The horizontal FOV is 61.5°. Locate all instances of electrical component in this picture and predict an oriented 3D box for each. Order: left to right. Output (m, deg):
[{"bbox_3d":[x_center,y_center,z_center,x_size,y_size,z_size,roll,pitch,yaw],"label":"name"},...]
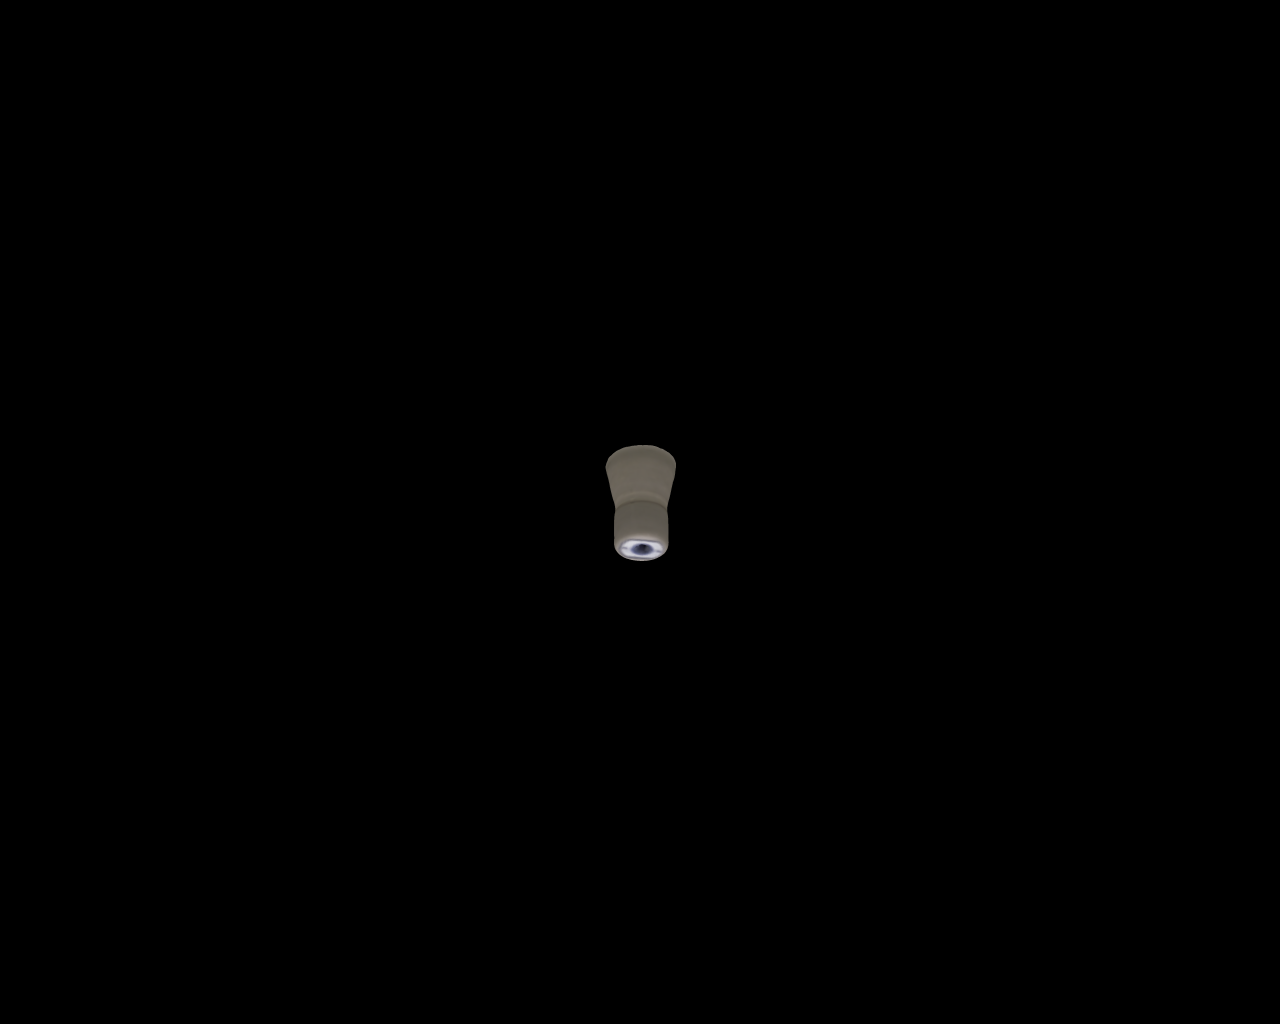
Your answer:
[{"bbox_3d":[0.001,-0.003,0.650,0.044,0.065,0.044,0,-32,0],"label":"electrical component"}]
